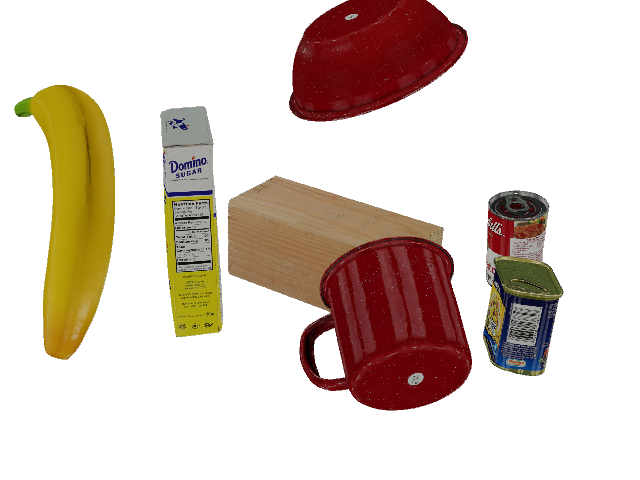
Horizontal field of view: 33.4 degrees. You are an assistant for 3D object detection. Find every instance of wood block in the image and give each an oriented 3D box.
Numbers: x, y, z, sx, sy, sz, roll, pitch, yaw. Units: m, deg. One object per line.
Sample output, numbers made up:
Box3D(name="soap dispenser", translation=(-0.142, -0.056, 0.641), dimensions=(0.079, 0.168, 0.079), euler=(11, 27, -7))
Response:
Box3D(name="wood block", translation=(0.012, 0.012, 1.103), dimensions=(0.206, 0.091, 0.090), euler=(19, 31, 29))

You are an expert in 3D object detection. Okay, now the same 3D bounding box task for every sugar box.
Box3D(name="sugar box", translation=(-0.111, -0.016, 0.910), dimensions=(0.048, 0.176, 0.093), euler=(-6, 26, -7))

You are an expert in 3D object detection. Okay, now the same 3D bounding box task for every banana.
Box3D(name="banana", translation=(-0.147, -0.027, 0.632), dimensions=(0.037, 0.198, 0.070), euler=(12, -43, -33))

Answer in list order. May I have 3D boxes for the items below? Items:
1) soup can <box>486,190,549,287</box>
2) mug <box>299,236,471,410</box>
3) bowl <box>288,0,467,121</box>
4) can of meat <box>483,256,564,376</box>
Box3D(name="soup can", translation=(0.226, 0.002, 1.230), dimensions=(0.068, 0.102, 0.068), euler=(-2, 30, 1))
Box3D(name="mug", translation=(0.040, 0.062, 0.700), dimensions=(0.117, 0.081, 0.093), euler=(-21, -39, 12))
Box3D(name="bowl", translation=(0.038, -0.164, 0.891), dimensions=(0.162, 0.055, 0.162), euler=(-20, 28, 11))
Box3D(name="can of meat", translation=(0.192, 0.072, 1.025), dimensions=(0.057, 0.084, 0.102), euler=(7, 18, 0))
